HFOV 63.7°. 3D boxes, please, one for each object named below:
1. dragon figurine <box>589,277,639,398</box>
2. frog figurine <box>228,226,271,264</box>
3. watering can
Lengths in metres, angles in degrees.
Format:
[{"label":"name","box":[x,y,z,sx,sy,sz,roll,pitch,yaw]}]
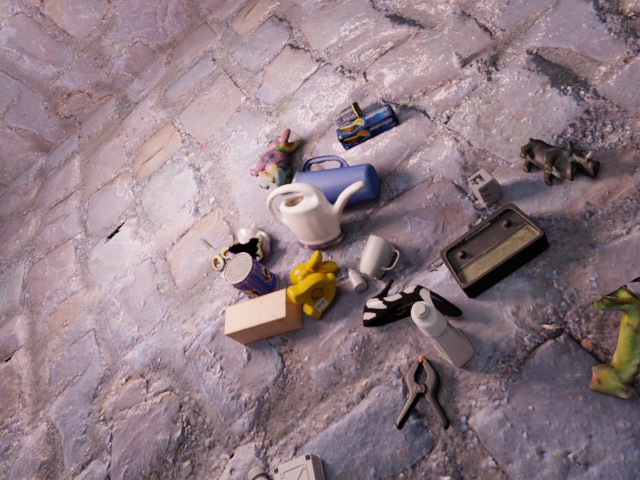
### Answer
[{"label":"dragon figurine","box":[0.684,0.163,0.968,0.407,0.121,0.247,-32,64,14]},{"label":"frog figurine","box":[-0.226,0.021,1.671,0.137,0.122,0.160,-41,11,2]},{"label":"watering can","box":[0.005,-0.075,1.486,0.347,0.220,0.106,-3,41,33]}]
